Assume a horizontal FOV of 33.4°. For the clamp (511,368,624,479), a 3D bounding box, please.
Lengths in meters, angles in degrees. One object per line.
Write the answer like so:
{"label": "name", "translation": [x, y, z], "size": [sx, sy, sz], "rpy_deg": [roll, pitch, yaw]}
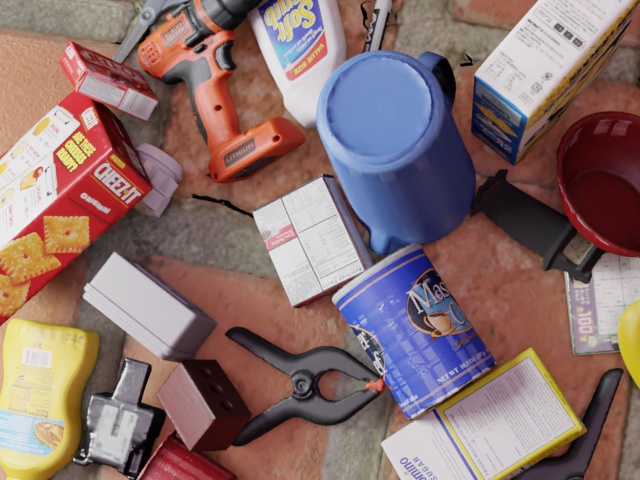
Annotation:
{"label": "clamp", "translation": [0.258, 0.247, 1.022], "size": [0.210, 0.036, 0.165], "rpy_deg": [-39, 71, 2]}

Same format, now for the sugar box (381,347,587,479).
{"label": "sugar box", "translation": [0.157, 0.191, 1.030], "size": [0.176, 0.048, 0.093], "rpy_deg": [-34, 66, 9]}

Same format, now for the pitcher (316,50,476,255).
{"label": "pitcher", "translation": [0.075, -0.092, 0.986], "size": [0.145, 0.242, 0.149], "rpy_deg": [-21, 74, 6]}

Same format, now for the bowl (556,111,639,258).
{"label": "bowl", "translation": [0.290, -0.043, 1.027], "size": [0.162, 0.055, 0.162], "rpy_deg": [7, 62, -13]}

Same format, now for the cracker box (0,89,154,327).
{"label": "cracker box", "translation": [-0.279, -0.036, 1.069], "size": [0.214, 0.072, 0.164], "rpy_deg": [-41, 37, 4]}

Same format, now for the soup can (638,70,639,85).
{"label": "soup can", "translation": [0.354, -0.200, 1.049], "size": [0.068, 0.068, 0.102], "rpy_deg": [10, 85, 9]}

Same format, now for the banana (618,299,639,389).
{"label": "banana", "translation": [0.335, 0.136, 1.014], "size": [0.037, 0.070, 0.198], "rpy_deg": [-35, 96, -32]}

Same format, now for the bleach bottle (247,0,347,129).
{"label": "bleach bottle", "translation": [-0.015, -0.219, 1.105], "size": [0.102, 0.068, 0.251], "rpy_deg": [-23, 83, 6]}

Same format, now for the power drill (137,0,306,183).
{"label": "power drill", "translation": [-0.087, -0.166, 1.082], "size": [0.185, 0.057, 0.188], "rpy_deg": [-31, 79, 33]}

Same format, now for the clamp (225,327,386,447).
{"label": "clamp", "translation": [-0.021, 0.157, 1.074], "size": [0.172, 0.039, 0.120], "rpy_deg": [7, 91, 15]}

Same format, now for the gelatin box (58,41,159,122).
{"label": "gelatin box", "translation": [-0.217, -0.164, 1.098], "size": [0.030, 0.089, 0.073], "rpy_deg": [-56, 39, 16]}

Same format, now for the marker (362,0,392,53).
{"label": "marker", "translation": [0.060, -0.221, 1.115], "size": [0.020, 0.020, 0.121], "rpy_deg": [14, 85, 9]}

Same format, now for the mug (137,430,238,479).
{"label": "mug", "translation": [-0.140, 0.257, 1.059], "size": [0.081, 0.093, 0.117], "rpy_deg": [31, 119, 5]}

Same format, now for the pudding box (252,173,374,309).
{"label": "pudding box", "translation": [-0.007, 0.001, 1.082], "size": [0.090, 0.039, 0.113], "rpy_deg": [-26, 83, 16]}

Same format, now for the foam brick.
{"label": "foam brick", "translation": [-0.116, 0.164, 1.059], "size": [0.051, 0.052, 0.078], "rpy_deg": [-52, 57, 22]}

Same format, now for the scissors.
{"label": "scissors", "translation": [-0.164, -0.242, 1.150], "size": [0.096, 0.016, 0.202], "rpy_deg": [19, 87, 10]}

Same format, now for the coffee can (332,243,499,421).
{"label": "coffee can", "translation": [0.091, 0.088, 1.033], "size": [0.103, 0.102, 0.140], "rpy_deg": [-33, 80, 3]}

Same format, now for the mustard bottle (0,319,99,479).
{"label": "mustard bottle", "translation": [-0.289, 0.181, 1.096], "size": [0.096, 0.058, 0.191], "rpy_deg": [8, 84, 15]}
